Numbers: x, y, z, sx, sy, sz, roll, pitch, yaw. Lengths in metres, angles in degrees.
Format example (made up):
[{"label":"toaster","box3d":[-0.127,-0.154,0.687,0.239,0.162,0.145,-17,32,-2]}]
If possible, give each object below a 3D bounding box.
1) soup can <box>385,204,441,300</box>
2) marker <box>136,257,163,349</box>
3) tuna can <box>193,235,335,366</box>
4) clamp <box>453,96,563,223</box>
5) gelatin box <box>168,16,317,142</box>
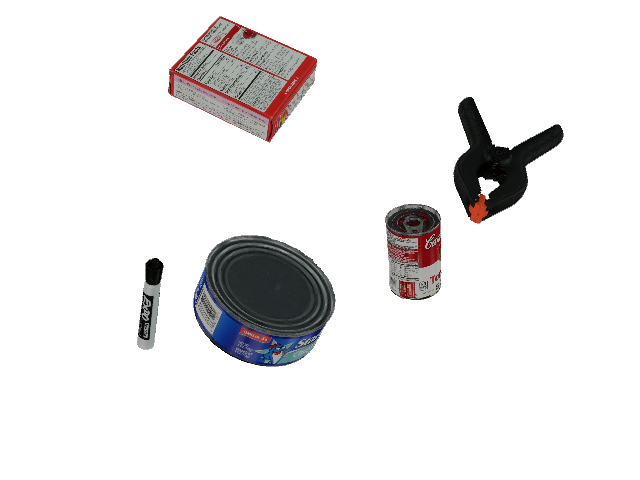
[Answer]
[{"label":"soup can","box3d":[0.116,0.015,1.328,0.068,0.102,0.068,-4,34,2]},{"label":"marker","box3d":[-0.183,0.068,1.148,0.020,0.121,0.020,8,37,-7]},{"label":"tuna can","box3d":[-0.036,0.038,0.675,0.086,0.034,0.086,16,38,-13]},{"label":"clamp","box3d":[0.183,-0.092,1.164,0.120,0.039,0.171,22,49,19]},{"label":"gelatin box","box3d":[-0.058,-0.122,0.800,0.089,0.073,0.030,25,-36,11]}]
